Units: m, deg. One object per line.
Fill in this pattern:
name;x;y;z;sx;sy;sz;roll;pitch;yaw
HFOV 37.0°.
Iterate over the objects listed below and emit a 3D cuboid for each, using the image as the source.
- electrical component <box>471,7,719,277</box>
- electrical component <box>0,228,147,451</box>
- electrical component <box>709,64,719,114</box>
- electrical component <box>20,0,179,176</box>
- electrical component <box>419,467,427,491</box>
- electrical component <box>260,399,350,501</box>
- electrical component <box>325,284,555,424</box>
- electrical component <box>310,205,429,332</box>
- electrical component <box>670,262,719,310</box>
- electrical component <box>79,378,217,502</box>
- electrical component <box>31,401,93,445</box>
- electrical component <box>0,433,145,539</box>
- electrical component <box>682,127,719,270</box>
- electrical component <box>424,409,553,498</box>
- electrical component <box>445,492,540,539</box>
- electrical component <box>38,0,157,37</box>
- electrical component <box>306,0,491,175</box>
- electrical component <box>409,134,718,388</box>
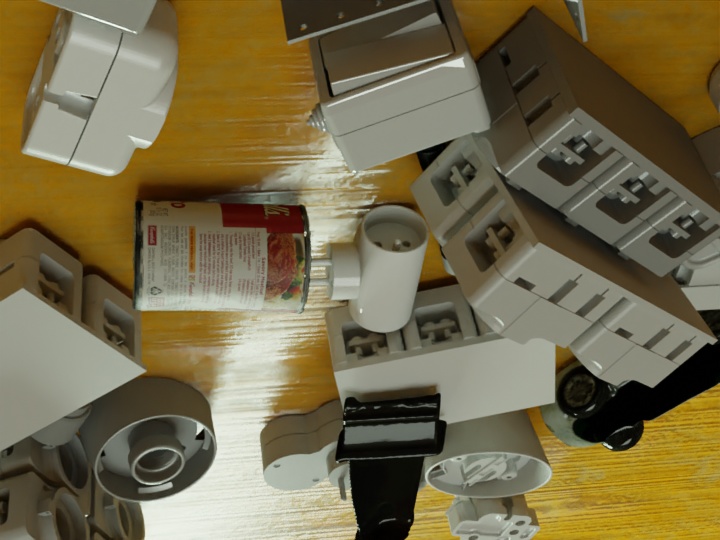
electrical component;0.135;-0.067;0.617;0.150;0.089;0.062;27;126;-35
electrical component;-0.245;0.057;0.693;0.186;0.060;0.105;-28;135;18
electrical component;0.235;-0.097;0.632;0.045;0.055;0.045;-6;138;-6
electrical component;-0.131;-0.097;0.553;0.059;0.053;0.095;14;132;-26
electrical component;0.026;0.179;0.898;0.045;0.045;0.055;11;134;-23
electrical component;-0.008;0.143;0.829;0.138;0.073;0.052;-17;138;7
electrical component;0.057;0.059;0.759;0.150;0.061;0.089;-11;138;0
electrical component;0.000;0.000;0.696;0.079;0.044;0.077;-2;138;-10
electrical component;0.232;-0.006;0.742;0.081;0.042;0.063;-3;136;-10
electrical component;-0.157;0.123;0.801;0.099;0.064;0.099;-13;131;-15
electrical component;-0.206;0.089;0.752;0.040;0.040;0.078;18;130;-29
electrical component;-0.224;0.199;0.820;0.060;0.105;0.186;-17;138;7
electrical component;0.235;-0.051;0.680;0.095;0.059;0.053;-25;136;14
electrical component;0.099;0.149;0.866;0.099;0.064;0.099;-6;138;-6
electrical component;0.111;0.200;0.931;0.078;0.057;0.058;10;134;-22
electrical component;-0.132;-0.159;0.479;0.096;0.061;0.061;15;132;-26
electrical component;0.013;-0.101;0.575;0.096;0.061;0.061;-18;138;8
electrical component;0.123;-0.001;0.657;0.186;0.105;0.060;24;120;-39
